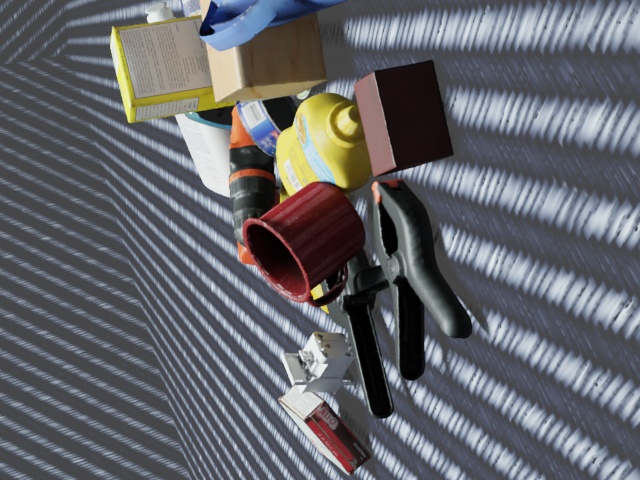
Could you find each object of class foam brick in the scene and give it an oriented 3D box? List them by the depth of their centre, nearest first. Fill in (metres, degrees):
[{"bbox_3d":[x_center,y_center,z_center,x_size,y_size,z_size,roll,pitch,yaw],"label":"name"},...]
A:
[{"bbox_3d":[0.065,-0.094,0.832,0.053,0.051,0.078,169,89,-73],"label":"foam brick"}]

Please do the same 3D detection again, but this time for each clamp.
[{"bbox_3d":[0.075,0.033,0.905,0.120,0.039,0.171,122,141,-49],"label":"clamp"},{"bbox_3d":[0.037,0.068,1.062,0.210,0.036,0.164,-134,45,-63],"label":"clamp"}]

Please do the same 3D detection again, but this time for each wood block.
[{"bbox_3d":[-0.063,-0.243,1.018,0.091,0.090,0.206,174,87,-69],"label":"wood block"}]

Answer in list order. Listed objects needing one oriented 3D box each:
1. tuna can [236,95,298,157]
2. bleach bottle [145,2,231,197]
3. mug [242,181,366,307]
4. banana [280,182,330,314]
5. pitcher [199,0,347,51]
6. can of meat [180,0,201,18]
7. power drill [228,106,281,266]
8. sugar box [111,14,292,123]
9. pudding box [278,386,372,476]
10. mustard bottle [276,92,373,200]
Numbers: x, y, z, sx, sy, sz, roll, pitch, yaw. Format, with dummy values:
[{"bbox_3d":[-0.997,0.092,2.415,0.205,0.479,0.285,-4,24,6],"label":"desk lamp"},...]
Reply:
[{"bbox_3d":[-0.052,-0.133,1.150,0.086,0.034,0.086,45,-153,-31],"label":"tuna can"},{"bbox_3d":[-0.149,-0.176,1.327,0.103,0.068,0.251,22,143,49],"label":"bleach bottle"},{"bbox_3d":[-0.007,0.008,0.996,0.093,0.081,0.117,13,134,54],"label":"mug"},{"bbox_3d":[-0.012,0.005,1.193,0.070,0.037,0.198,113,142,-66],"label":"banana"},{"bbox_3d":[-0.016,-0.236,0.855,0.243,0.144,0.149,-160,61,-68],"label":"pitcher"},{"bbox_3d":[-0.130,-0.291,1.283,0.102,0.058,0.084,2,-112,-65],"label":"can of meat"},{"bbox_3d":[-0.074,-0.043,1.237,0.188,0.057,0.184,93,178,-63],"label":"power drill"},{"bbox_3d":[-0.117,-0.181,1.087,0.048,0.176,0.093,124,133,-67],"label":"sugar box"},{"bbox_3d":[0.004,0.215,1.228,0.090,0.039,0.114,52,168,-14],"label":"pudding box"},{"bbox_3d":[0.009,-0.087,1.011,0.096,0.058,0.192,66,163,7],"label":"mustard bottle"}]
